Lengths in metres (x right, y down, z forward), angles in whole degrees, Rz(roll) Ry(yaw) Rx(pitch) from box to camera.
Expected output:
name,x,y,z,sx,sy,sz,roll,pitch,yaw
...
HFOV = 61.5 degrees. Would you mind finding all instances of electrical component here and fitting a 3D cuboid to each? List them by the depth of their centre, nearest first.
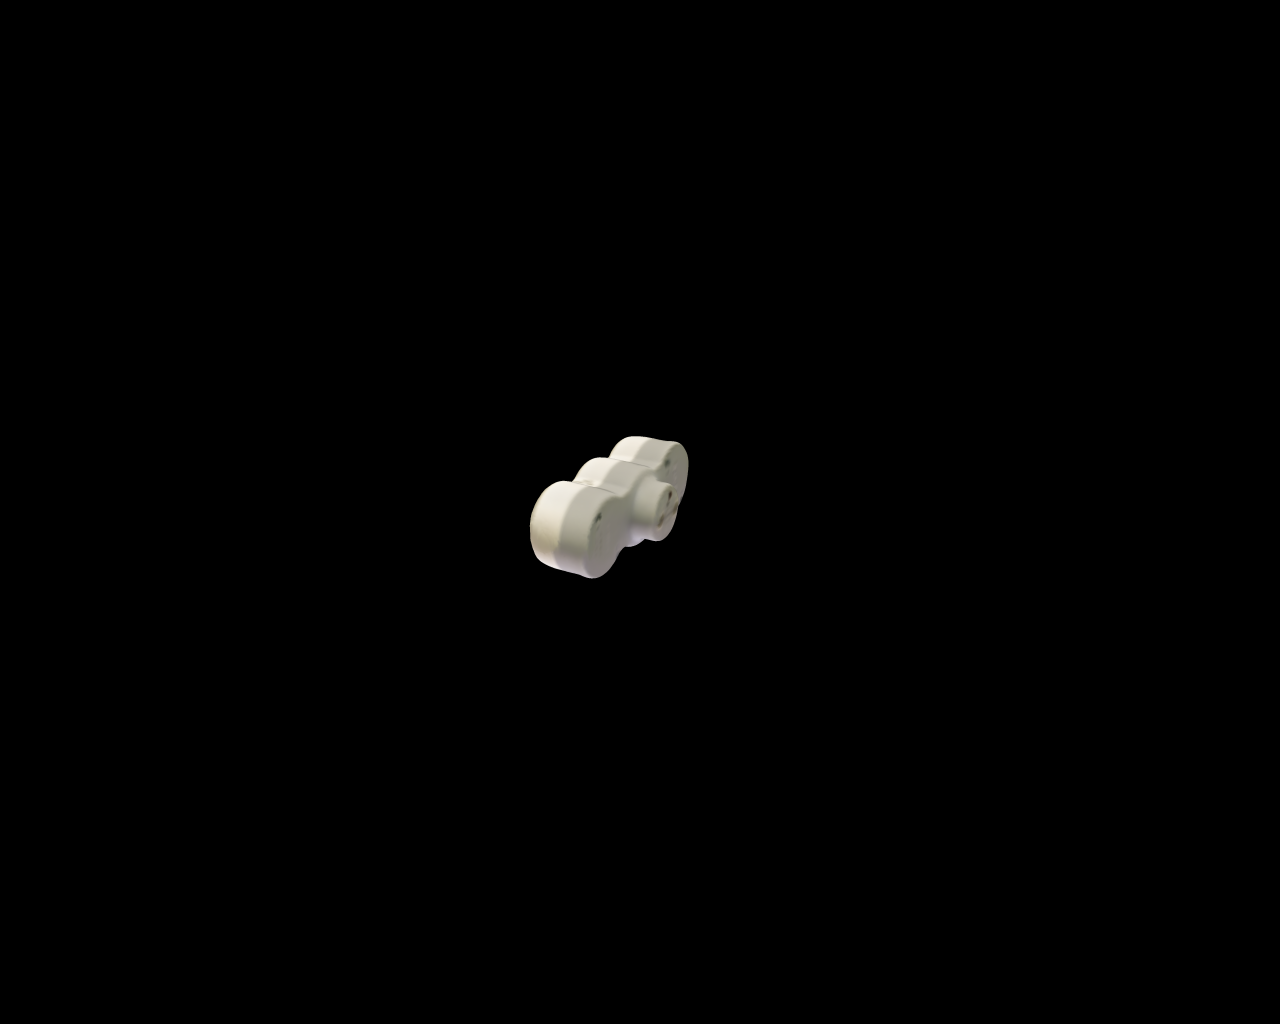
name,x,y,z,sx,sy,sz,roll,pitch,yaw
electrical component,0.001,-0.003,0.650,0.074,0.052,0.138,12,27,25
